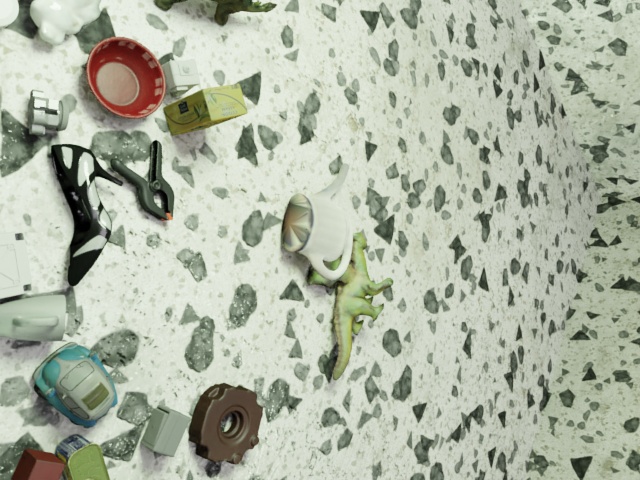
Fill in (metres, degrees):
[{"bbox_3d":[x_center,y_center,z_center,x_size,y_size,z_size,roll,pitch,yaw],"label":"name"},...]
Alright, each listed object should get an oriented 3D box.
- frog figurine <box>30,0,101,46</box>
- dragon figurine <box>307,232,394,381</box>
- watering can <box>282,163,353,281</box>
[{"bbox_3d":[-0.469,-0.441,0.931,0.135,0.122,0.162,47,44,-55],"label":"frog figurine"},{"bbox_3d":[0.057,0.149,1.431,0.241,0.121,0.418,39,59,-16],"label":"dragon figurine"},{"bbox_3d":[0.004,-0.069,1.374,0.223,0.103,0.353,18,65,-41],"label":"watering can"}]
